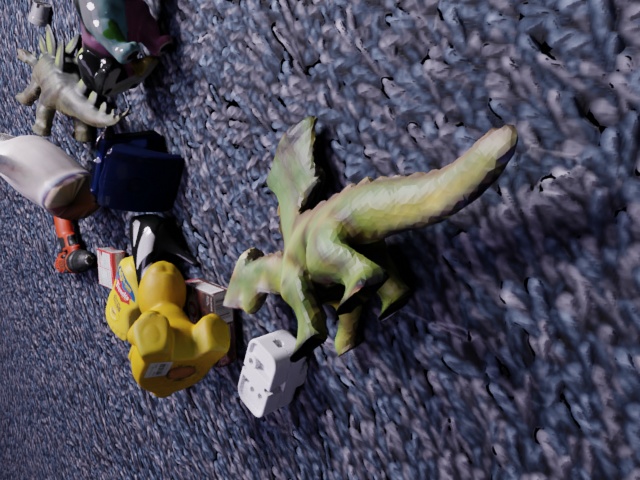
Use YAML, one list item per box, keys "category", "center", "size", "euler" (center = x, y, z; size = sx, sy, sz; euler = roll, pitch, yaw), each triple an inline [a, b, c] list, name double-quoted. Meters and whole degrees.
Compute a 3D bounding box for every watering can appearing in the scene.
- category: "watering can"
  center: [-0.533, -0.128, 0.936]
  size: [0.225, 0.348, 0.103]
  euler: [35, 98, 8]

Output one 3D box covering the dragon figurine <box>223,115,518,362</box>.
- category: "dragon figurine"
  center: [0.002, -0.026, 0.525]
  size: [0.402, 0.122, 0.247]
  euler: [-53, 52, 36]
